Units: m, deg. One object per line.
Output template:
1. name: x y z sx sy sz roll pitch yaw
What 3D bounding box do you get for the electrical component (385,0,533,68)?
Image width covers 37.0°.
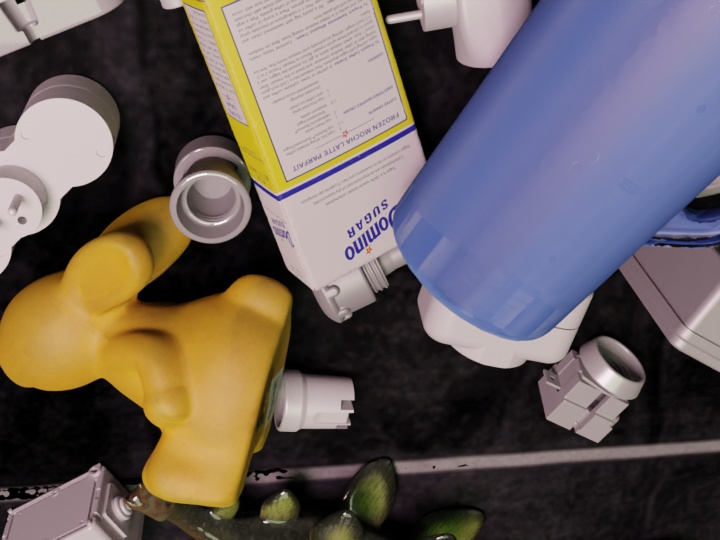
1. electrical component: 0.051 -0.148 0.571 0.079 0.043 0.077 -10 121 0

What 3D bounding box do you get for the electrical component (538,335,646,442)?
1. electrical component: 0.155 0.077 0.712 0.066 0.048 0.055 26 122 -19

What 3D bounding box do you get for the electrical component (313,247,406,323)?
1. electrical component: 0.000 0.000 0.653 0.062 0.048 0.048 -25 120 1

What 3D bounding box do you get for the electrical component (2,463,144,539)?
1. electrical component: -0.188 0.183 0.729 0.096 0.061 0.061 -27 119 10

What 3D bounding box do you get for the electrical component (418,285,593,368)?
1. electrical component: 0.087 0.021 0.667 0.095 0.053 0.059 12 118 -12

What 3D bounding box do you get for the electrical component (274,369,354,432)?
1. electrical component: -0.030 0.086 0.702 0.046 0.040 0.040 4 120 -15

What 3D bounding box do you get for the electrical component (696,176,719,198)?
1. electrical component: 0.195 -0.080 0.605 0.051 0.080 0.080 -12 121 8

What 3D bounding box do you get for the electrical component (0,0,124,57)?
1. electrical component: -0.173 -0.149 0.541 0.095 0.053 0.059 -20 120 6

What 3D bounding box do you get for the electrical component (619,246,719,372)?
1. electrical component: 0.225 0.019 0.648 0.109 0.108 0.056 27 112 -20

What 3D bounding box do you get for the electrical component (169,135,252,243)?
1. electrical component: -0.084 -0.047 0.609 0.045 0.055 0.045 -3 121 -4

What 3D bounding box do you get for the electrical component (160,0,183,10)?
1. electrical component: -0.103 -0.165 0.546 0.043 0.043 0.062 -16 122 4

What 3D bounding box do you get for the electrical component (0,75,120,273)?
1. electrical component: -0.191 -0.042 0.591 0.138 0.073 0.052 -40 116 17
